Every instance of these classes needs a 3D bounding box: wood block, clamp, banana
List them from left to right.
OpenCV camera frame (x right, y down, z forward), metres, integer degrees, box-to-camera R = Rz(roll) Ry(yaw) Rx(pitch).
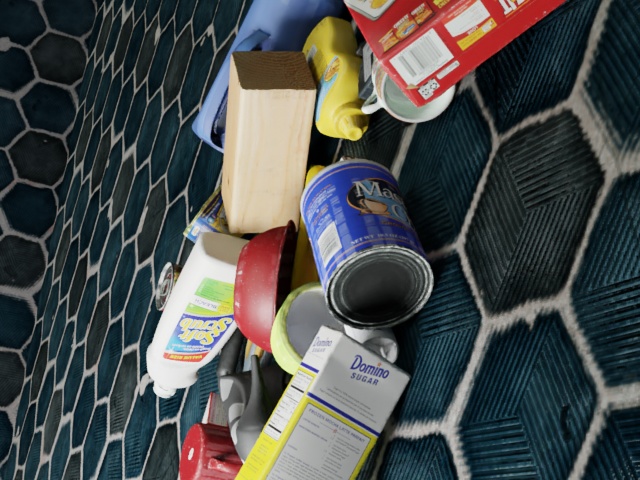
[{"bbox_3d":[-0.106,0.099,1.404,0.172,0.039,0.120,-65,27,24],"label":"clamp"},{"bbox_3d":[-0.066,-0.117,1.293,0.091,0.090,0.206,-107,19,-49],"label":"wood block"},{"bbox_3d":[-0.007,-0.008,1.244,0.070,0.037,0.198,98,180,-71],"label":"banana"}]

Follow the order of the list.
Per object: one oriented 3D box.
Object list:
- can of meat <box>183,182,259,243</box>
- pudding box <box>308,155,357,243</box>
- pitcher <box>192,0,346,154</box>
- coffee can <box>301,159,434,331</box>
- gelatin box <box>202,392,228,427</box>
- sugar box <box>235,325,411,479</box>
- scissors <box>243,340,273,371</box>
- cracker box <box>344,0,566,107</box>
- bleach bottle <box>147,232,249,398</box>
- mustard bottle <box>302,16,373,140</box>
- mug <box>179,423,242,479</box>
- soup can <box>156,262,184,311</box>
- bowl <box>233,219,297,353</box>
[{"bbox_3d":[-0.117,-0.019,1.390,0.058,0.084,0.102,-51,4,46],"label":"can of meat"},{"bbox_3d":[0.032,-0.024,1.154,0.090,0.039,0.114,-122,49,-60],"label":"pudding box"},{"bbox_3d":[-0.067,-0.222,1.377,0.243,0.144,0.149,-65,22,18],"label":"pitcher"},{"bbox_3d":[0.043,0.003,1.026,0.103,0.102,0.140,-62,26,31],"label":"coffee can"},{"bbox_3d":[-0.138,0.249,1.373,0.089,0.030,0.073,-98,24,-70],"label":"gelatin box"},{"bbox_3d":[0.001,0.176,0.971,0.048,0.093,0.176,10,68,60],"label":"sugar box"},{"bbox_3d":[-0.089,0.187,1.338,0.096,0.016,0.202,-174,98,-72],"label":"scissors"},{"bbox_3d":[0.111,-0.233,0.972,0.164,0.072,0.214,-37,34,12],"label":"cracker box"},{"bbox_3d":[-0.151,0.108,1.359,0.068,0.102,0.251,-100,31,-52],"label":"bleach bottle"},{"bbox_3d":[0.022,-0.175,1.239,0.191,0.058,0.096,-105,33,-50],"label":"mustard bottle"},{"bbox_3d":[-0.113,0.265,1.264,0.117,0.081,0.093,2,79,67],"label":"mug"},{"bbox_3d":[-0.170,0.075,1.485,0.069,0.102,0.068,-47,36,50],"label":"soup can"},{"bbox_3d":[-0.064,0.055,1.219,0.162,0.055,0.162,6,-91,-85],"label":"bowl"}]
